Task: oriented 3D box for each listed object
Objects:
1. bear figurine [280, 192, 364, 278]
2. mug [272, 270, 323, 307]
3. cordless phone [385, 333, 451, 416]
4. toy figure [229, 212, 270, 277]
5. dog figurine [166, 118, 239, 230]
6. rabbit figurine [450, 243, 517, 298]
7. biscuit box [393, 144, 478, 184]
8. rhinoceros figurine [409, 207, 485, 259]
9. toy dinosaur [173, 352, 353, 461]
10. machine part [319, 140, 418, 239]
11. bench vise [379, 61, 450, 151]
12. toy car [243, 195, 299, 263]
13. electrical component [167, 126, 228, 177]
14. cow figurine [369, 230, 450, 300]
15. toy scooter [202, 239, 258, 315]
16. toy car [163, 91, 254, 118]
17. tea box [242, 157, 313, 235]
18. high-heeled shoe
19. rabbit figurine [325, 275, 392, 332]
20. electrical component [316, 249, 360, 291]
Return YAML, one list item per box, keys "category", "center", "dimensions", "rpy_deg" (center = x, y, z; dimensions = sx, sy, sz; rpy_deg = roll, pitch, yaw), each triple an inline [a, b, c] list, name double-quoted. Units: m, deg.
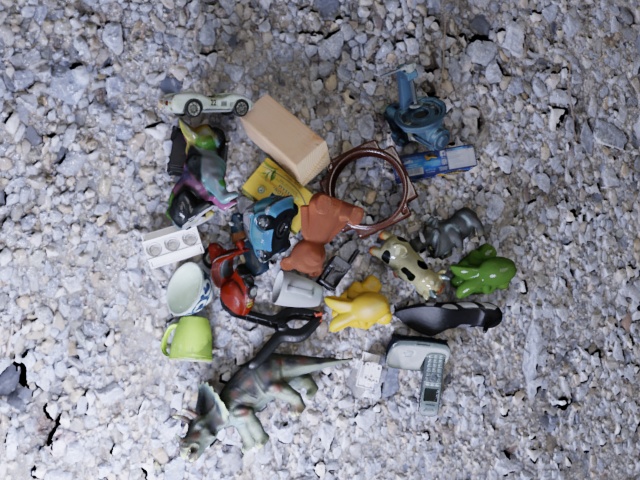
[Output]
- category: "bear figurine"
  center: [-0.003, -0.004, 1.191]
  dimensions: [0.120, 0.132, 0.195]
  rpy_deg: [21, 93, -22]
- category: "mug"
  center: [-0.045, 0.116, 1.237]
  dimensions: [0.107, 0.109, 0.081]
  rpy_deg: [14, 76, -20]
- category: "cordless phone"
  center: [0.222, 0.316, 1.261]
  dimensions: [0.147, 0.089, 0.184]
  rpy_deg: [7, 86, -8]
- category: "toy figure"
  center: [-0.170, 0.009, 1.252]
  dimensions: [0.058, 0.064, 0.154]
  rpy_deg: [-31, 82, 26]
- category: "dog figurine"
  center: [-0.276, -0.153, 1.179]
  dimensions: [0.191, 0.108, 0.219]
  rpy_deg: [-27, 83, -8]
- category: "rabbit figurine"
  center: [0.385, 0.071, 1.272]
  dimensions: [0.159, 0.170, 0.121]
  rpy_deg: [-13, 84, -11]
- category: "biscuit box"
  center: [0.286, -0.190, 1.347]
  dimensions: [0.203, 0.063, 0.059]
  rpy_deg: [-10, 85, -10]
- category: "rhinoceros figurine"
  center: [0.311, -0.015, 1.322]
  dimensions: [0.190, 0.073, 0.112]
  rpy_deg: [-28, 89, -12]
- category: "toy dinosaur"
  center: [-0.135, 0.330, 1.191]
  dimensions: [0.405, 0.131, 0.192]
  rpy_deg: [-39, 90, -18]
- category: "machine part"
  center: [0.114, -0.119, 1.271]
  dimensions: [0.201, 0.087, 0.201]
  rpy_deg: [-25, 87, 7]
- category: "bench vise"
  center: [0.212, -0.318, 1.260]
  dimensions: [0.129, 0.240, 0.224]
  rpy_deg: [-27, 46, -5]
- category: "toy car"
  center: [-0.120, -0.036, 1.201]
  dimensions: [0.103, 0.161, 0.109]
  rpy_deg: [30, 38, 27]
- category: "electrical component"
  center: [-0.286, -0.201, 1.263]
  dimensions: [0.134, 0.058, 0.115]
  rpy_deg: [6, 83, -8]
- category: "cow figurine"
  center: [0.220, 0.066, 1.266]
  dimensions: [0.194, 0.127, 0.085]
  rpy_deg: [44, 81, -25]
- category: "toy scooter"
  center: [-0.188, 0.072, 1.196]
  dimensions: [0.075, 0.135, 0.184]
  rpy_deg: [-15, 71, -50]
- category: "toy car"
  center: [-0.240, -0.296, 1.172]
  dimensions: [0.202, 0.074, 0.056]
  rpy_deg: [-12, 110, -37]
- category: "tea box"
  center: [-0.092, -0.102, 1.274]
  dimensions: [0.169, 0.068, 0.098]
  rpy_deg: [38, 78, -3]
- category: "high-heeled shoe"
  center: [0.316, 0.172, 1.313]
  dimensions: [0.249, 0.145, 0.086]
  rpy_deg: [11, 113, 18]
- category: "rabbit figurine"
  center: [0.092, 0.146, 1.217]
  dimensions: [0.162, 0.173, 0.121]
  rpy_deg: [-7, 88, -14]
- category: "electrical component"
  center: [0.044, 0.063, 1.270]
  dimensions: [0.048, 0.075, 0.119]
  rpy_deg: [34, 83, -3]
